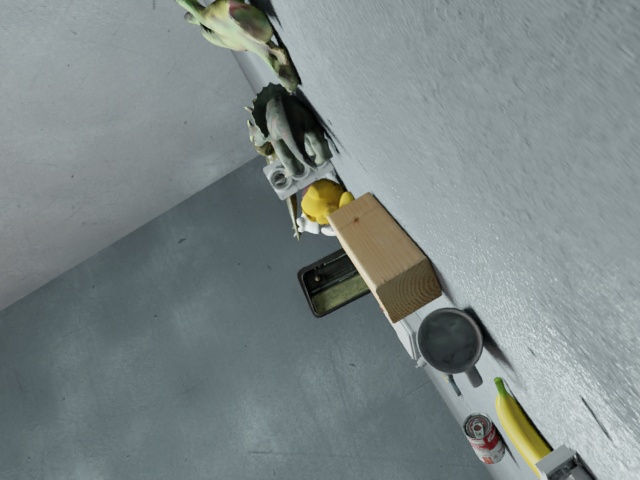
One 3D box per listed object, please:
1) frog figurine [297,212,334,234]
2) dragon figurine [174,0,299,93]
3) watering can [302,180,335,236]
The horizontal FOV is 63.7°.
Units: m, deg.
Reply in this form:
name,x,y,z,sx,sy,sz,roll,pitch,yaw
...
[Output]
name,x,y,z,sx,sy,sz,roll,pitch,yaw
frog figurine,0.004,-0.072,1.440,0.134,0.159,0.125,59,180,-45
dragon figurine,-0.132,-0.359,0.944,0.243,0.122,0.410,51,-179,-1
watering can,0.020,-0.101,1.706,0.221,0.104,0.352,60,179,-20
